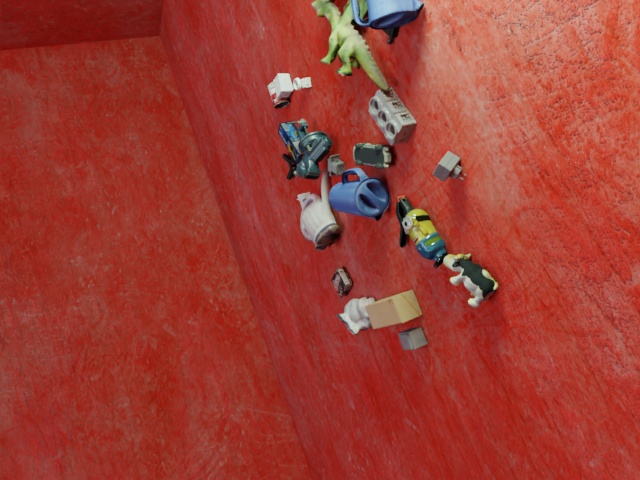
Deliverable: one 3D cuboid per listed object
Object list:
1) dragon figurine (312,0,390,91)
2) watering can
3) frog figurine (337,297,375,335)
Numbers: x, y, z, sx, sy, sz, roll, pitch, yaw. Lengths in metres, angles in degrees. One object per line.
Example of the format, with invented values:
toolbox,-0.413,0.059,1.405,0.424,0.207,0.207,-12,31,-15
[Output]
dragon figurine,0.108,-0.640,1.580,0.416,0.123,0.237,41,132,35
watering can,0.006,-0.105,2.086,0.228,0.104,0.340,60,142,29
frog figurine,0.164,0.278,2.008,0.158,0.121,0.140,-51,41,17
